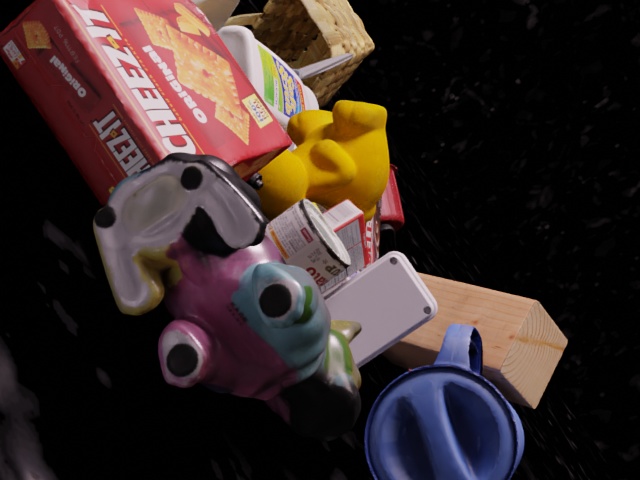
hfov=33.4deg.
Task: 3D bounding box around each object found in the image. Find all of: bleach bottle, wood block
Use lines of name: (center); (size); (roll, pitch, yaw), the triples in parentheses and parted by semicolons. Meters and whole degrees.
bleach bottle: (-0.058, -0.175, 1.267); (0.250, 0.068, 0.102); (8, 75, -69)
wood block: (0.155, 0.105, 1.191); (0.206, 0.090, 0.090); (12, -26, 45)

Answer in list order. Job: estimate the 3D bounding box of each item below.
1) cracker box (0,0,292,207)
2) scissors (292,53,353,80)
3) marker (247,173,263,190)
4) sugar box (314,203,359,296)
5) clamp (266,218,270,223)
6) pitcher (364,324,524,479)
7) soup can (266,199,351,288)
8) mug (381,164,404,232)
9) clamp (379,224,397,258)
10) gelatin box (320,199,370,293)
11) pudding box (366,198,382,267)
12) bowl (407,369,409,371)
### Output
cracker box: (-0.127, -0.112, 0.838); (0.164, 0.072, 0.213); (55, 23, 3)
scissors: (-0.053, -0.222, 1.387); (0.096, 0.201, 0.016); (46, -29, 5)
marker: (-0.102, -0.087, 1.026); (0.121, 0.020, 0.020); (38, 7, 13)
sugar box: (-0.008, 0.001, 1.201); (0.176, 0.048, 0.093); (55, 10, 5)
clamp: (-0.105, -0.049, 0.947); (0.210, 0.036, 0.164); (52, 9, -22)
pitcher: (0.135, 0.181, 1.022); (0.145, 0.149, 0.242); (52, 6, 17)
soup can: (-0.035, 0.022, 0.858); (0.068, 0.102, 0.068); (52, 10, -14)
mug: (0.060, -0.047, 1.477); (0.093, 0.117, 0.081); (14, 60, -53)
clamp: (0.100, 0.052, 1.485); (0.171, 0.039, 0.120); (70, 13, -77)
gelatin box: (0.003, 0.012, 1.036); (0.030, 0.089, 0.073); (44, -24, 39)
pudding box: (0.049, -0.013, 1.375); (0.090, 0.039, 0.113); (33, 57, -69)
bowl: (0.152, 0.155, 1.408); (0.162, 0.055, 0.162); (52, 11, -15)
